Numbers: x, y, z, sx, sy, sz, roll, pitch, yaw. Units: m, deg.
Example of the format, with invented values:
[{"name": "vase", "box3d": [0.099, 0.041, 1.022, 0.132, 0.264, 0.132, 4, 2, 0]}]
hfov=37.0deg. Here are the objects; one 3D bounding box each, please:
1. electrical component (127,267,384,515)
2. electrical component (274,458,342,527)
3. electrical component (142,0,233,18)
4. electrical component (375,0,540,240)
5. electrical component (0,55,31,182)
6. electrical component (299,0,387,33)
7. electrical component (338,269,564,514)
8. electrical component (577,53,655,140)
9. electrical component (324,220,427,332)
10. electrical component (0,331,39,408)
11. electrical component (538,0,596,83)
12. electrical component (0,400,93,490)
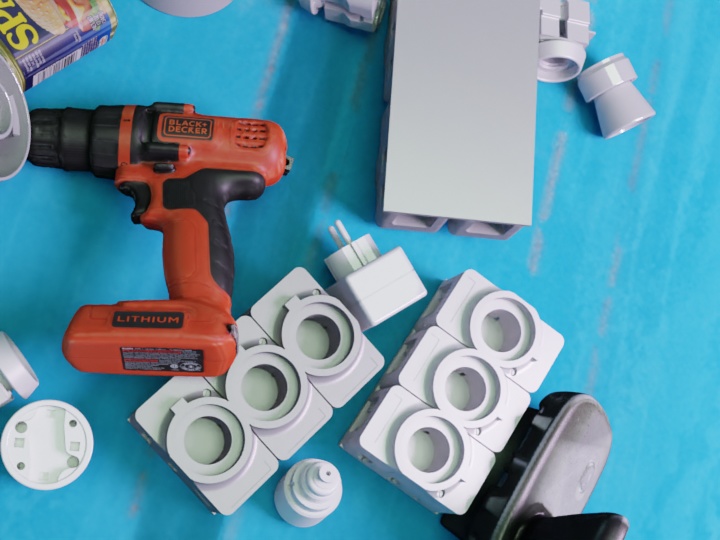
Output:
[{"name": "electrical component", "box3d": [-0.069, 0.081, 0.724, 0.150, 0.062, 0.089, -43, 93, -19]}, {"name": "electrical component", "box3d": [-0.031, 0.145, 0.718, 0.040, 0.078, 0.040, 7, 63, -15]}, {"name": "electrical component", "box3d": [-0.130, -0.242, 0.780, 0.099, 0.064, 0.099, 2, 69, -6]}, {"name": "electrical component", "box3d": [0.071, -0.121, 0.797, 0.105, 0.060, 0.186, 5, 79, -6]}, {"name": "electrical component", "box3d": [-0.253, -0.094, 0.668, 0.064, 0.099, 0.099, -9, 81, 18]}, {"name": "electrical component", "box3d": [-0.011, -0.213, 0.795, 0.057, 0.078, 0.058, 15, 75, 6]}, {"name": "electrical component", "box3d": [0.067, 0.086, 0.764, 0.089, 0.062, 0.150, 36, 72, -7]}, {"name": "electrical component", "box3d": [0.203, -0.138, 0.856, 0.045, 0.045, 0.055, -24, 87, -19]}, {"name": "electrical component", "box3d": [0.000, 0.000, 0.758, 0.047, 0.066, 0.076, -30, 89, -19]}, {"name": "electrical component", "box3d": [-0.240, 0.071, 0.685, 0.055, 0.048, 0.066, -34, 90, -12]}, {"name": "electrical component", "box3d": [0.154, -0.182, 0.850, 0.066, 0.048, 0.055, 8, 70, -15]}, {"name": "electrical component", "box3d": [-0.200, 0.112, 0.687, 0.055, 0.047, 0.055, 3, 79, -16]}]
